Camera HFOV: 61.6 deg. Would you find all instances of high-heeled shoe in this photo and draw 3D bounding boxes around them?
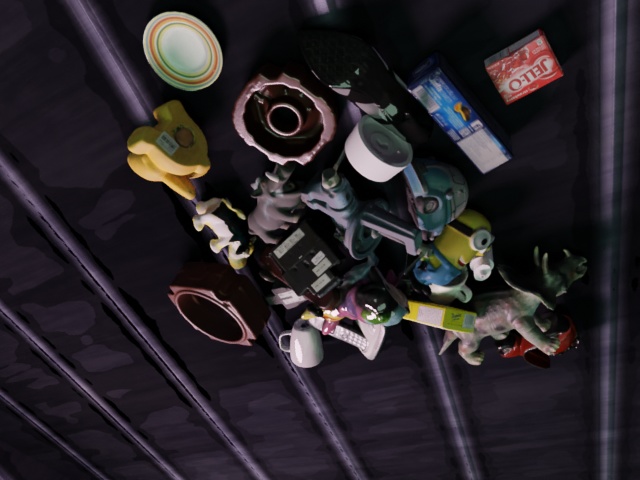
[{"bbox_3d":[0.076,-0.242,0.850,0.249,0.145,0.086,42,101,10],"label":"high-heeled shoe"}]

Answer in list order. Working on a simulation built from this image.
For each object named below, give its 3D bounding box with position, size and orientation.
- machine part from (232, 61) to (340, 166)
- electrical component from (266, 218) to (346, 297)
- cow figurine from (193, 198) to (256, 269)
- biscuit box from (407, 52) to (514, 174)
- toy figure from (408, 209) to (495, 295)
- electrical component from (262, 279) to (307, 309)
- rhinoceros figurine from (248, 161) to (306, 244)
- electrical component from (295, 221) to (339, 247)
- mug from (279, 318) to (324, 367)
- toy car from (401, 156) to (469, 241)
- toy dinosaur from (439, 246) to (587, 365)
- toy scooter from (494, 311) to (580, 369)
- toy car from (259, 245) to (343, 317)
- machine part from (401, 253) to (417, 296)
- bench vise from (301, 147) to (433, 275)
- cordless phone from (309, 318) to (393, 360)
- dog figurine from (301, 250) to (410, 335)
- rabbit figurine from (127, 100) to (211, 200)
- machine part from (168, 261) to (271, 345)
[{"bbox_3d":[-0.056,-0.209,0.897,0.179,0.056,0.179,8,134,8],"label":"machine part"},{"bbox_3d":[-0.019,0.042,1.025,0.115,0.058,0.134,-41,82,17],"label":"electrical component"},{"bbox_3d":[-0.178,-0.015,1.102,0.098,0.068,0.167,-18,127,20],"label":"cow figurine"},{"bbox_3d":[0.221,-0.196,0.839,0.059,0.063,0.202,-31,119,35],"label":"biscuit box"},{"bbox_3d":[0.238,0.021,0.993,0.180,0.082,0.089,-44,77,19],"label":"toy figure"},{"bbox_3d":[-0.074,0.116,1.210,0.119,0.048,0.074,-19,126,28],"label":"electrical component"},{"bbox_3d":[-0.082,-0.076,1.022,0.112,0.073,0.190,31,135,-1],"label":"rhinoceros figurine"},{"bbox_3d":[-0.004,-0.003,1.087,0.102,0.045,0.078,14,154,2],"label":"electrical component"},{"bbox_3d":[-0.046,0.240,1.307,0.110,0.081,0.107,9,123,16],"label":"mug"},{"bbox_3d":[0.205,-0.077,0.931,0.103,0.109,0.161,-18,138,5],"label":"toy car"},{"bbox_3d":[0.348,0.149,1.105,0.405,0.131,0.192,-30,103,42],"label":"toy dinosaur"},{"bbox_3d":[0.487,0.228,1.168,0.135,0.075,0.184,36,133,-20],"label":"toy scooter"},{"bbox_3d":[-0.041,0.076,1.100,0.202,0.053,0.089,32,99,29],"label":"toy car"},{"bbox_3d":[0.188,0.037,1.064,0.039,0.084,0.138,17,129,27],"label":"machine part"},{"bbox_3d":[0.089,-0.038,0.952,0.241,0.129,0.223,27,150,30],"label":"bench vise"},{"bbox_3d":[0.070,0.179,1.219,0.184,0.089,0.146,21,135,8],"label":"cordless phone"},{"bbox_3d":[0.066,0.138,1.117,0.219,0.192,0.108,-40,122,21],"label":"dog figurine"},{"bbox_3d":[-0.278,-0.155,0.981,0.173,0.122,0.162,-15,138,43],"label":"rabbit figurine"},{"bbox_3d":[-0.229,0.146,1.215,0.201,0.087,0.201,2,137,33],"label":"machine part"}]
